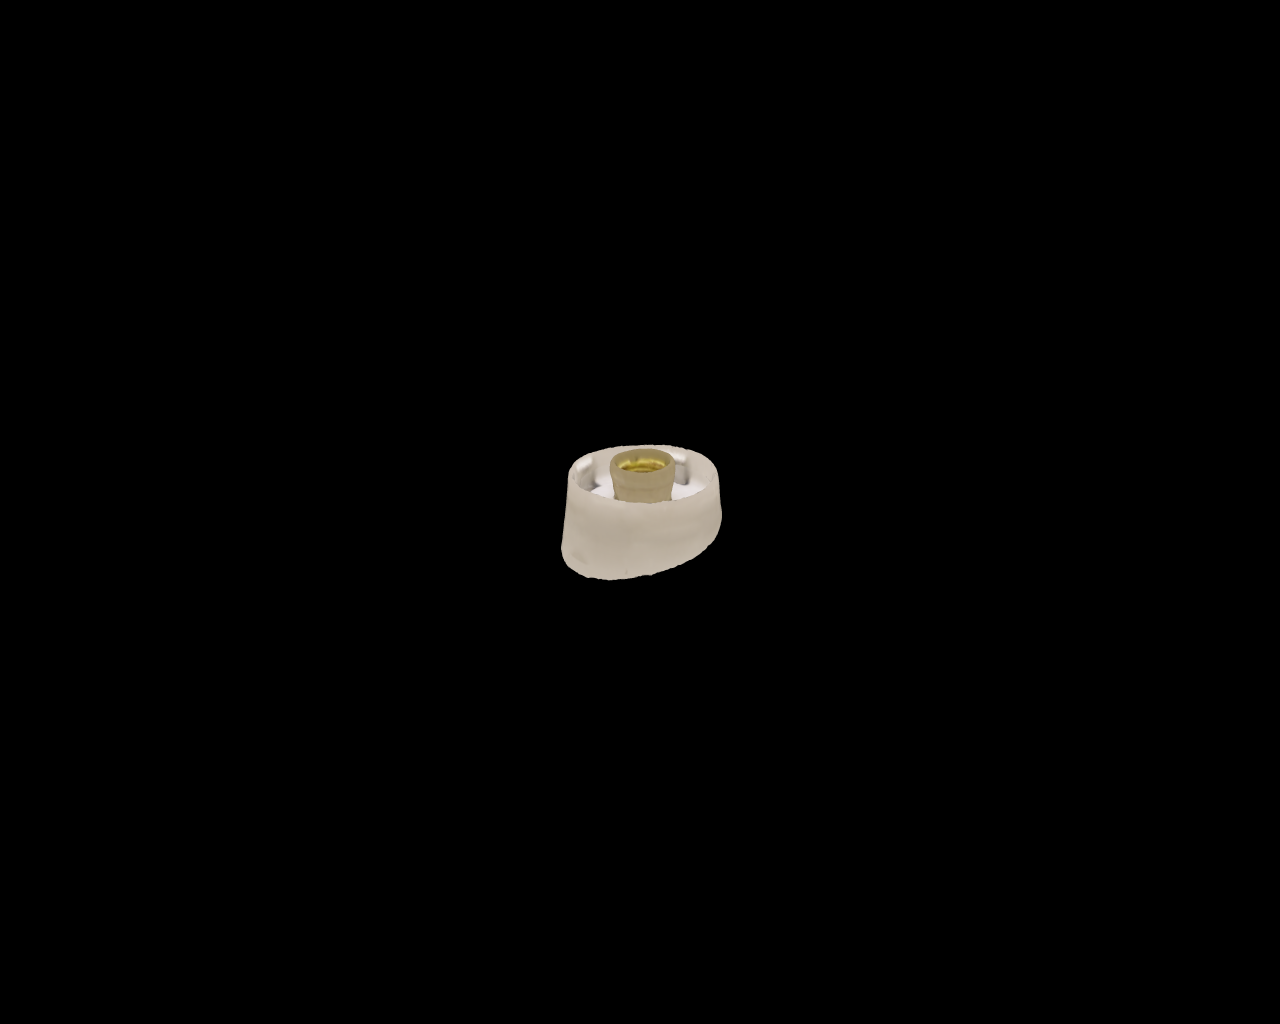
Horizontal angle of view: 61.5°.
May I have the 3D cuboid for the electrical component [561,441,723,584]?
[{"bbox_3d":[0.001,-0.003,0.650,0.099,0.064,0.099,0,25,0],"label":"electrical component"}]
